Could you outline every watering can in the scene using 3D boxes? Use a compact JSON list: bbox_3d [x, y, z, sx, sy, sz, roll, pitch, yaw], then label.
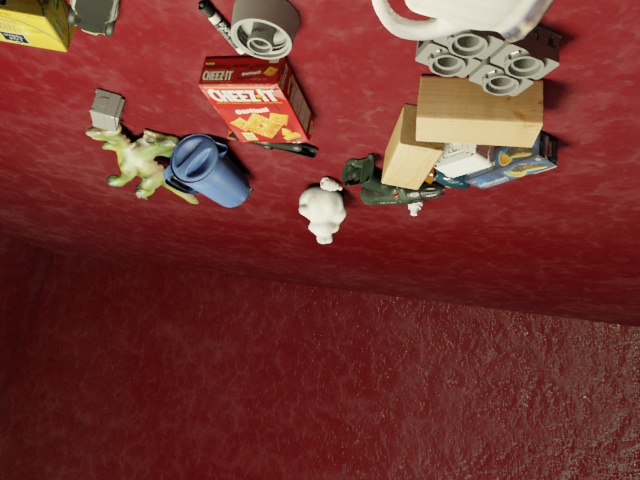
[{"bbox_3d":[0.187,-0.344,0.566,0.224,0.106,0.341,12,154,-9],"label":"watering can"}]

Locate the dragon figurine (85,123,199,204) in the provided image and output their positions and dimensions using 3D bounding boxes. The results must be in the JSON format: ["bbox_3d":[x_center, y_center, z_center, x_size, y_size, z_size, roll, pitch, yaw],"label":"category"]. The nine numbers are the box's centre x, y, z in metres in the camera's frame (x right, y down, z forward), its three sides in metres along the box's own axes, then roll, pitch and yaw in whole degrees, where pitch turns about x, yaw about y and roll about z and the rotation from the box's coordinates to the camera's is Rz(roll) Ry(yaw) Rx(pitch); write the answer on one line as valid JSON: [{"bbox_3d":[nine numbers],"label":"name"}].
[{"bbox_3d":[-0.439,-0.208,1.393,0.240,0.124,0.407,-17,151,41],"label":"dragon figurine"}]

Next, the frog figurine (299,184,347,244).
[{"bbox_3d":[0.004,-0.074,1.473,0.137,0.162,0.121,13,161,-12],"label":"frog figurine"}]
